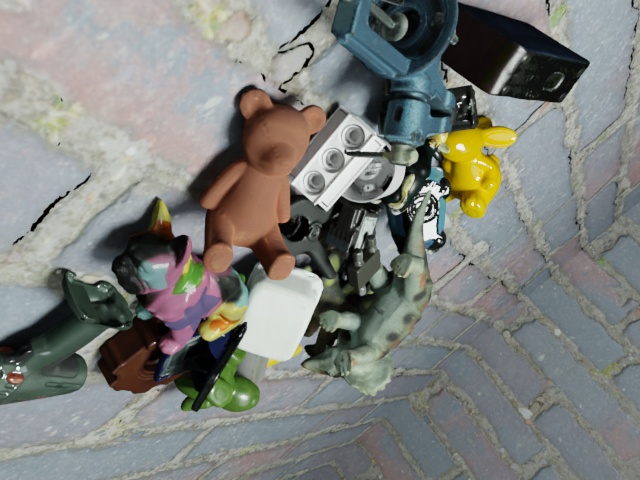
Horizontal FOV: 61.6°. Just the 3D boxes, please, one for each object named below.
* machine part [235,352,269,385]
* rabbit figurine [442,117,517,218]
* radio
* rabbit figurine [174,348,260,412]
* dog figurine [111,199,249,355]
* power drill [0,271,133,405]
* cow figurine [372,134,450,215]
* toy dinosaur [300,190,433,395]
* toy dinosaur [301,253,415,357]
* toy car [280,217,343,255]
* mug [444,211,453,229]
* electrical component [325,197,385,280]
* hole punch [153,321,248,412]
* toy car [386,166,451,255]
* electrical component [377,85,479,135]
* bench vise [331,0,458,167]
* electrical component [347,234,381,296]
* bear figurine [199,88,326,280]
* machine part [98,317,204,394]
[{"bbox_3d":[-0.135,0.218,1.052,0.079,0.079,0.243,-22,149,-29],"label":"machine part"},{"bbox_3d":[0.269,-0.145,0.950,0.162,0.122,0.173,-42,134,1],"label":"rabbit figurine"},{"bbox_3d":[0.267,-0.255,0.749,0.229,0.131,0.073,-11,140,-41],"label":"radio"},{"bbox_3d":[-0.188,0.272,0.984,0.159,0.121,0.170,-17,135,23],"label":"rabbit figurine"},{"bbox_3d":[-0.174,0.043,0.709,0.191,0.109,0.219,-19,145,-31],"label":"dog figurine"},{"bbox_3d":[-0.350,0.132,0.657,0.207,0.086,0.232,-44,154,5],"label":"power drill"},{"bbox_3d":[0.147,-0.119,0.839,0.167,0.068,0.098,-57,-176,0],"label":"cow figurine"},{"bbox_3d":[0.119,0.116,0.923,0.404,0.131,0.192,-53,145,12],"label":"toy dinosaur"},{"bbox_3d":[0.037,0.136,1.034,0.198,0.105,0.470,-40,140,10],"label":"toy dinosaur"},{"bbox_3d":[-0.002,-0.003,0.903,0.202,0.053,0.089,-8,137,-42],"label":"toy car"},{"bbox_3d":[0.191,-0.040,1.050,0.107,0.081,0.109,-39,146,13],"label":"mug"},{"bbox_3d":[0.049,-0.002,0.824,0.075,0.048,0.119,-5,117,-51],"label":"electrical component"},{"bbox_3d":[-0.182,0.177,0.819,0.142,0.092,0.116,-62,176,36],"label":"hole punch"},{"bbox_3d":[0.168,-0.056,0.954,0.109,0.103,0.161,-8,106,-5],"label":"toy car"},{"bbox_3d":[0.148,-0.171,0.741,0.134,0.058,0.115,-5,-173,20],"label":"electrical component"},{"bbox_3d":[0.077,-0.198,0.577,0.240,0.129,0.223,9,102,-57],"label":"bench vise"},{"bbox_3d":[0.069,0.040,0.817,0.063,0.021,0.093,-41,139,-32],"label":"electrical component"},{"bbox_3d":[-0.064,-0.065,0.636,0.120,0.132,0.195,12,127,-30],"label":"bear figurine"},{"bbox_3d":[-0.260,0.178,0.864,0.179,0.056,0.179,-29,152,-17],"label":"machine part"}]
